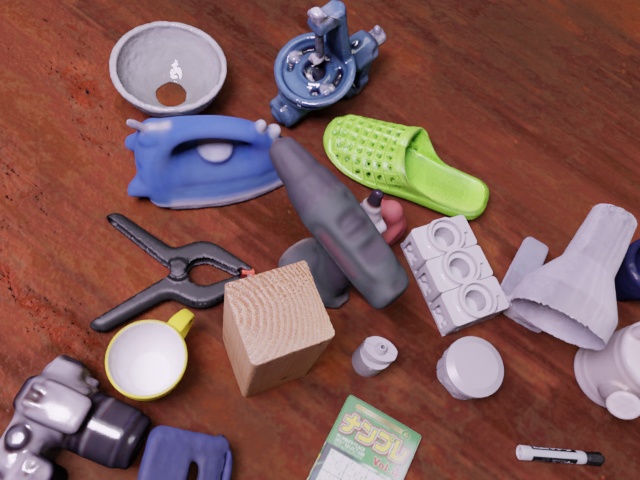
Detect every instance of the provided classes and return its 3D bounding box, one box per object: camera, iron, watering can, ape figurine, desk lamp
[{"bbox_3d":[-0.270,0.215,0.633,0.137,0.100,0.143,23,64,0],"label":"camera"},{"bbox_3d":[-0.138,-0.128,0.791,0.259,0.141,0.118,-6,67,-14],"label":"iron"},{"bbox_3d":[0.425,0.162,0.741,0.101,0.194,0.173,26,64,2],"label":"watering can"},{"bbox_3d":[0.092,-0.030,0.818,0.076,0.092,0.078,9,65,-7],"label":"ape figurine"},{"bbox_3d":[0.320,0.053,0.758,0.118,0.213,0.203,32,64,4],"label":"desk lamp"}]

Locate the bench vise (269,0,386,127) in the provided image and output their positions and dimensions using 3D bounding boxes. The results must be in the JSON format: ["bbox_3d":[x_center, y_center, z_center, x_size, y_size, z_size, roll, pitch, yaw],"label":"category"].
[{"bbox_3d":[0.014,-0.287,0.848,0.121,0.219,0.208,32,64,5],"label":"bench vise"}]

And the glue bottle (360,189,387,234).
[{"bbox_3d":[0.057,-0.021,0.763,0.037,0.173,0.078,-35,76,-22],"label":"glue bottle"}]

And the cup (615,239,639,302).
[{"bbox_3d":[0.481,0.063,0.851,0.117,0.095,0.092,41,65,9],"label":"cup"}]

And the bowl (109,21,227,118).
[{"bbox_3d":[-0.224,-0.242,0.861,0.167,0.074,0.167,4,65,-9],"label":"bowl"}]

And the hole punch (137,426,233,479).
[{"bbox_3d":[-0.151,0.266,0.639,0.101,0.091,0.108,10,65,-6],"label":"hole punch"}]

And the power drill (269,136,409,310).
[{"bbox_3d":[0.007,0.003,0.723,0.076,0.208,0.229,-39,78,-23],"label":"power drill"}]
